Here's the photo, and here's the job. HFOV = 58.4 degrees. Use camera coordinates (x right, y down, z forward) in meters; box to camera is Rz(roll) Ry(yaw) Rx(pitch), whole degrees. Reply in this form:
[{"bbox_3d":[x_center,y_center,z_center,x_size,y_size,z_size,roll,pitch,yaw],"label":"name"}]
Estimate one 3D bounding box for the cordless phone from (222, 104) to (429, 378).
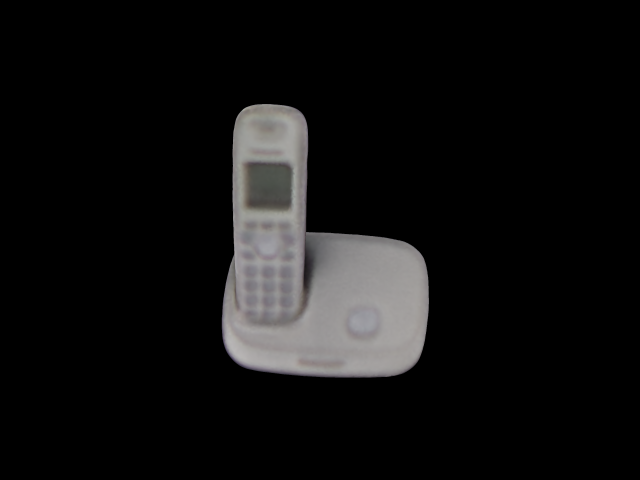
[{"bbox_3d":[0.004,0.001,0.400,0.147,0.185,0.094,1,23,4],"label":"cordless phone"}]
